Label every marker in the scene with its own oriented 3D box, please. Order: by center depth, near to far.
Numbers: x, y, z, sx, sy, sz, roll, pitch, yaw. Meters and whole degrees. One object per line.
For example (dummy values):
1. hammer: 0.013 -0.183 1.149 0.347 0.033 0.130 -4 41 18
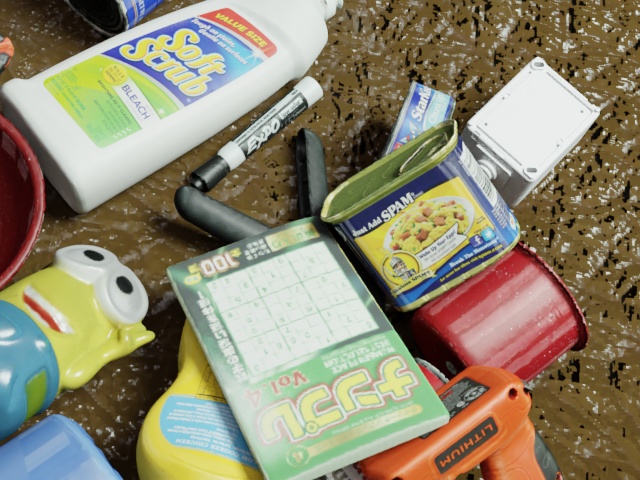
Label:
1. marker: -0.046 -0.075 0.768 0.020 0.020 0.121 44 70 10

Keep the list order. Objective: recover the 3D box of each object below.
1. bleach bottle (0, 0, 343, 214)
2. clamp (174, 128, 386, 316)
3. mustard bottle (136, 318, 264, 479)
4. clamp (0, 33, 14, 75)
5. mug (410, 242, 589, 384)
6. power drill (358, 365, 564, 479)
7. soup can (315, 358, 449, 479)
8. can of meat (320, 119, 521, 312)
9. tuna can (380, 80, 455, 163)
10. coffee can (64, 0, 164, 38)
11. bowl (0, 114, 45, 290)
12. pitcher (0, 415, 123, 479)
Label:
1. bleach bottle: -0.093 -0.124 0.760 0.250 0.068 0.102 -35 77 -20
2. clamp: -0.005 0.001 0.735 0.120 0.039 0.171 -40 84 -24
3. mustard bottle: -0.055 0.115 0.631 0.096 0.058 0.191 17 40 0
4. clamp: -0.294 -0.087 0.661 0.209 0.036 0.164 -9 89 -23
5. mug: 0.107 0.052 0.708 0.081 0.093 0.117 -36 46 -13
6. power drill: 0.101 0.184 0.633 0.184 0.057 0.187 -37 106 -14
7. soup can: 0.041 0.131 0.674 0.102 0.068 0.068 -35 77 -17
8. can of meat: 0.066 -0.014 0.685 0.102 0.057 0.084 -31 107 20
9. tuna can: 0.063 -0.065 0.742 0.034 0.086 0.086 22 68 0
10. coffee can: -0.126 -0.229 0.773 0.103 0.103 0.140 42 70 9
11. bowl: -0.259 -0.015 0.700 0.162 0.055 0.162 2 69 -6
12. pitcher: -0.205 0.215 0.582 0.242 0.145 0.149 -36 117 -21
